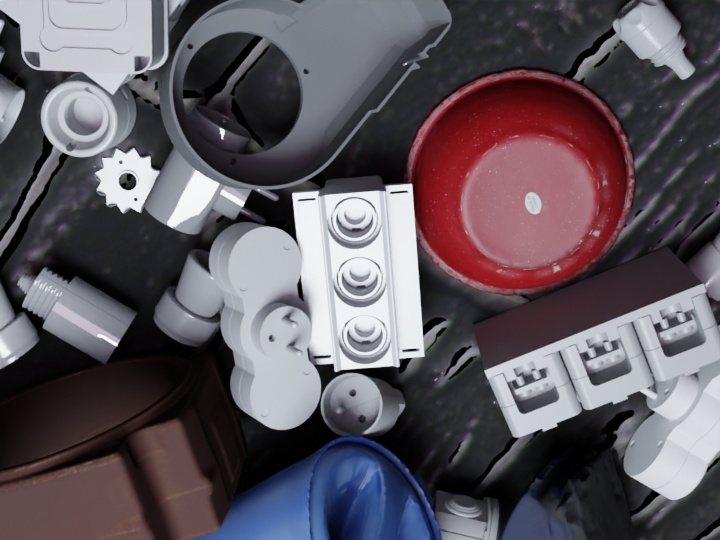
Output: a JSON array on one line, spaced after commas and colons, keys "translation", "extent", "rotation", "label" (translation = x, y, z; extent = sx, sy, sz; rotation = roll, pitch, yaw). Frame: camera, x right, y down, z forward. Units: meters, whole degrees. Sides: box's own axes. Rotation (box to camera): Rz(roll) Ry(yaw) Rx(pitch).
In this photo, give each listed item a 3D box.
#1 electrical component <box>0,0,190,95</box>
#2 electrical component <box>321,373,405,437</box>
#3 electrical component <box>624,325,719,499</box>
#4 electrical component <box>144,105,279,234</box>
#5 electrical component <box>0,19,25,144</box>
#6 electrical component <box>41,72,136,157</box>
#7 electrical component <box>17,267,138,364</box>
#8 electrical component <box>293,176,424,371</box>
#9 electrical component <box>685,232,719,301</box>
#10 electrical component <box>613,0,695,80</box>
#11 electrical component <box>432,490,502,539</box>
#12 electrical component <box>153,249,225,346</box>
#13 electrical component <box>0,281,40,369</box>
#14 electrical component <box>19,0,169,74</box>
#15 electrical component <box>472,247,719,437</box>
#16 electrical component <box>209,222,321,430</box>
[{"translation": [-0.139, -0.219, 0.674], "extent": [0.105, 0.060, 0.186], "rotation": [37, 104, -10], "label": "electrical component"}, {"translation": [0.005, 0.097, 0.761], "extent": [0.043, 0.081, 0.043], "rotation": [-2, 81, 15], "label": "electrical component"}, {"translation": [0.231, 0.092, 0.769], "extent": [0.074, 0.052, 0.138], "rotation": [31, 105, -8], "label": "electrical component"}, {"translation": [-0.095, -0.059, 0.731], "extent": [0.079, 0.043, 0.077], "rotation": [29, 105, -8], "label": "electrical component"}, {"translation": [-0.260, -0.134, 0.709], "extent": [0.077, 0.044, 0.079], "rotation": [27, 105, -7], "label": "electrical component"}, {"translation": [-0.181, -0.104, 0.716], "extent": [0.055, 0.047, 0.055], "rotation": [0, 107, 1], "label": "electrical component"}, {"translation": [-0.204, 0.027, 0.758], "extent": [0.081, 0.043, 0.043], "rotation": [32, 105, -8], "label": "electrical component"}, {"translation": [0.000, 0.000, 0.738], "extent": [0.079, 0.063, 0.121], "rotation": [-4, 107, 2], "label": "electrical component"}, {"translation": [0.258, -0.010, 0.744], "extent": [0.044, 0.044, 0.065], "rotation": [40, 108, -11], "label": "electrical component"}, {"translation": [0.197, -0.150, 0.705], "extent": [0.035, 0.035, 0.061], "rotation": [-43, 104, 12], "label": "electrical component"}, {"translation": [0.073, 0.204, 0.791], "extent": [0.051, 0.080, 0.080], "rotation": [13, 107, 2], "label": "electrical component"}, {"translation": [-0.114, 0.020, 0.754], "extent": [0.045, 0.045, 0.055], "rotation": [32, 105, -9], "label": "electrical component"}, {"translation": [-0.260, 0.038, 0.761], "extent": [0.045, 0.045, 0.055], "rotation": [-30, 105, 9], "label": "electrical component"}, {"translation": [-0.153, -0.173, 0.625], "extent": [0.078, 0.057, 0.113], "rotation": [2, 107, 0], "label": "electrical component"}, {"translation": [0.162, 0.051, 0.738], "extent": [0.150, 0.089, 0.061], "rotation": [-23, 105, 7], "label": "electrical component"}, {"translation": [-0.056, 0.039, 0.709], "extent": [0.052, 0.074, 0.138], "rotation": [-14, 104, -26], "label": "electrical component"}]
